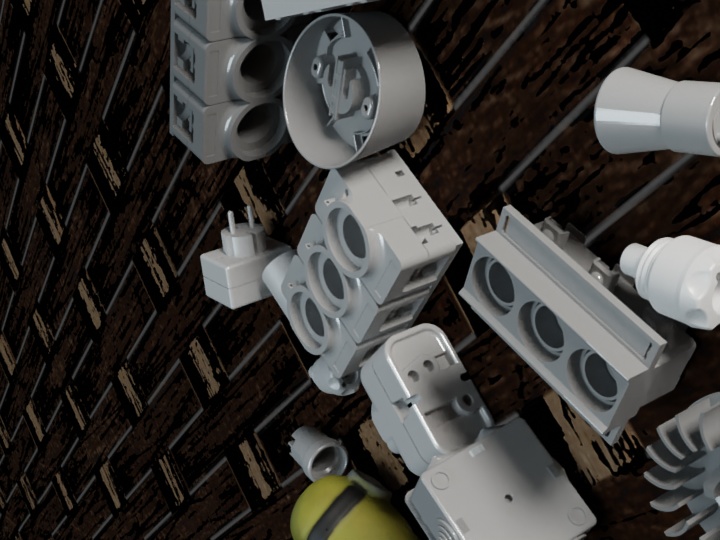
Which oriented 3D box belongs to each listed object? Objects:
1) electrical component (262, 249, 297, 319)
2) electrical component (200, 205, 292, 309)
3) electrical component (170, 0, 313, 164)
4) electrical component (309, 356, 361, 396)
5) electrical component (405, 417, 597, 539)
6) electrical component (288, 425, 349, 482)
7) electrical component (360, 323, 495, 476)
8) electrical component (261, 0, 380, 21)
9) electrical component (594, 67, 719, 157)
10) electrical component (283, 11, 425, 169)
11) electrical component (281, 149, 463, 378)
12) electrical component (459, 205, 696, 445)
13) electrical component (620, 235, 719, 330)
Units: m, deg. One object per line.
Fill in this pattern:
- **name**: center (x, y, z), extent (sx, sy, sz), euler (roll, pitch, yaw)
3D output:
- **electrical component**: center (-0.041, 0.027, 0.872), extent (0.081, 0.043, 0.043), euler (55, 145, 23)
- **electrical component**: center (-0.097, -0.016, 0.912), extent (0.047, 0.066, 0.076), euler (22, 125, 50)
- **electrical component**: center (-0.087, -0.161, 0.796), extent (0.062, 0.089, 0.150), euler (43, 139, 37)
- **electrical component**: center (-0.024, 0.085, 0.886), extent (0.061, 0.035, 0.035), euler (-6, 102, 60)
- **electrical component**: center (0.091, 0.154, 0.691), extent (0.099, 0.100, 0.048), euler (55, 157, 23)
- **electrical component**: center (-0.038, 0.161, 0.944), extent (0.046, 0.040, 0.040), euler (29, 130, 55)
- **electrical component**: center (0.045, 0.095, 0.768), extent (0.095, 0.054, 0.059), euler (61, 147, 15)
- **electrical component**: center (-0.005, -0.212, 0.672), extent (0.150, 0.062, 0.089), euler (9, 114, 55)
- **electrical component**: center (0.154, -0.075, 0.526), extent (0.065, 0.044, 0.044), euler (16, 119, 47)
- **electrical component**: center (-0.005, -0.122, 0.717), extent (0.099, 0.064, 0.099), euler (32, 132, 45)
- **electrical component**: center (0.000, 0.000, 0.778), extent (0.089, 0.062, 0.150), euler (56, 145, 22)
- **electrical component**: center (0.122, 0.026, 0.606), extent (0.121, 0.063, 0.078), euler (46, 141, 33)
- **electrical component**: center (0.163, 0.003, 0.552), extent (0.062, 0.043, 0.043), euler (27, 128, 50)
